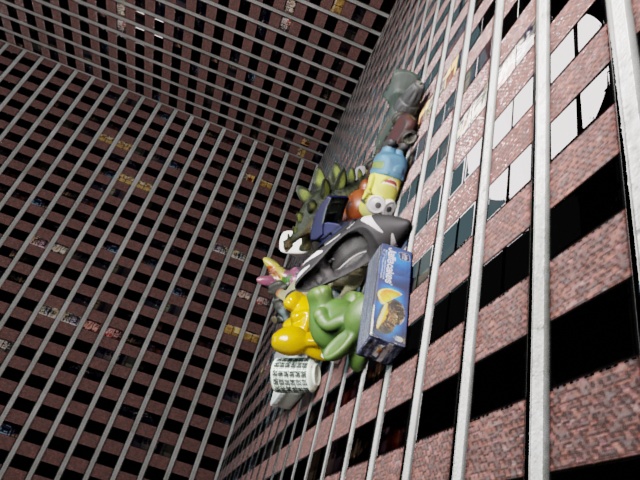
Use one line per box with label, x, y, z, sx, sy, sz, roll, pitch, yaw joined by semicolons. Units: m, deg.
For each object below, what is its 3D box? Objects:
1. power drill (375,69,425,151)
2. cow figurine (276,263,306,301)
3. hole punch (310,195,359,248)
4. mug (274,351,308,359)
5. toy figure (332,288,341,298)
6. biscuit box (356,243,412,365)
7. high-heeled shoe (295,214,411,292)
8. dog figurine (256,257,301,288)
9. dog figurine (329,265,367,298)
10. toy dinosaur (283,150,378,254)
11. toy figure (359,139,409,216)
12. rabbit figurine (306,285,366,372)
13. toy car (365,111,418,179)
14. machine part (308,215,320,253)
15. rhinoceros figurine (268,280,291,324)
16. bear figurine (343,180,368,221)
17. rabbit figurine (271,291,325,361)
power drill;0.209;-0.344;1.350;0.231;0.086;0.207;114;166;-46
cow figurine;-0.012;0.111;1.392;0.195;0.085;0.127;-45;30;-4
hole punch;0.034;-0.039;1.210;0.116;0.092;0.142;-42;-11;21
mug;-0.071;0.328;1.559;0.107;0.081;0.109;-36;25;54
toy figure;0.034;0.165;1.233;0.064;0.058;0.154;-47;12;20
biscuit box;0.107;0.097;0.869;0.062;0.059;0.203;115;172;-45
high-heeled shoe;0.053;0.029;1.024;0.249;0.086;0.145;-30;6;47
dog figurine;-0.069;0.108;1.570;0.191;0.219;0.108;121;165;-60
dog figurine;0.076;0.036;1.216;0.190;0.121;0.172;-54;17;14
toy dinosaur;0.042;-0.104;1.475;0.471;0.105;0.198;-40;-50;-43
toy figure;0.143;-0.127;1.179;0.089;0.082;0.180;71;-146;-83
rabbit figurine;0.048;0.149;0.974;0.170;0.121;0.159;-29;42;56
toy car;0.168;-0.206;1.265;0.202;0.053;0.089;-61;34;36
machine part;-0.003;-0.004;1.285;0.084;0.039;0.138;-49;-34;-62
rhinoceros figurine;-0.083;0.201;1.504;0.073;0.190;0.112;-24;11;22
bear figurine;0.086;-0.045;1.329;0.196;0.132;0.120;-40;40;29
rabbit figurine;-0.042;0.223;1.266;0.173;0.163;0.121;-32;-35;-57
